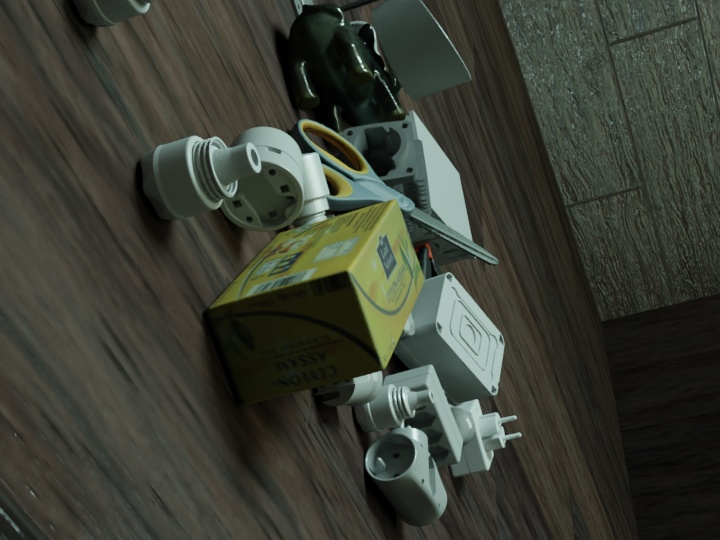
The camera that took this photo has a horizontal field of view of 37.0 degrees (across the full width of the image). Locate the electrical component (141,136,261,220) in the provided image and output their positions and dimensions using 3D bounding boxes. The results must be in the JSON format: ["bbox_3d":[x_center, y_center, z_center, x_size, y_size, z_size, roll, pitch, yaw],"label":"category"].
[{"bbox_3d":[-0.087,-0.054,0.598,0.043,0.062,0.043,-15,90,-74],"label":"electrical component"}]

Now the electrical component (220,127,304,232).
[{"bbox_3d":[-0.064,-0.061,0.702,0.047,0.055,0.055,-91,159,-52],"label":"electrical component"}]

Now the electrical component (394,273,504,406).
[{"bbox_3d":[0.082,0.067,1.020,0.113,0.057,0.078,48,39,-31],"label":"electrical component"}]

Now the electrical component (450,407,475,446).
[{"bbox_3d":[0.088,0.157,1.053,0.046,0.040,0.040,-5,81,-68],"label":"electrical component"}]

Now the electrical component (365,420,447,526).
[{"bbox_3d":[0.037,0.155,0.871,0.077,0.043,0.079,59,22,-44],"label":"electrical component"}]

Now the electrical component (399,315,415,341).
[{"bbox_3d":[0.027,0.033,0.966,0.035,0.035,0.061,32,43,-68],"label":"electrical component"}]

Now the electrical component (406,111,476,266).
[{"bbox_3d":[0.063,-0.078,1.143,0.186,0.060,0.105,38,40,-65],"label":"electrical component"}]

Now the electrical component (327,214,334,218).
[{"bbox_3d":[0.000,0.000,0.871,0.089,0.050,0.055,-88,157,-46],"label":"electrical component"}]

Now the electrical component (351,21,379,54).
[{"bbox_3d":[0.002,-0.216,1.097,0.065,0.044,0.044,57,23,-61],"label":"electrical component"}]

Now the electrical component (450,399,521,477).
[{"bbox_3d":[0.126,0.168,1.105,0.047,0.077,0.065,-37,111,-73],"label":"electrical component"}]

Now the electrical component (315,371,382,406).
[{"bbox_3d":[-0.010,0.081,0.786,0.046,0.040,0.040,4,72,-67],"label":"electrical component"}]

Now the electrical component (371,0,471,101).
[{"bbox_3d":[0.054,-0.203,0.968,0.099,0.064,0.099,58,17,-29],"label":"electrical component"}]

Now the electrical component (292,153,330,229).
[{"bbox_3d":[-0.042,-0.051,0.792,0.040,0.040,0.078,-30,104,-74],"label":"electrical component"}]

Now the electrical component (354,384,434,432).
[{"bbox_3d":[0.028,0.106,0.849,0.035,0.061,0.035,-15,90,-75],"label":"electrical component"}]

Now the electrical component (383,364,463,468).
[{"bbox_3d":[0.058,0.125,0.967,0.075,0.047,0.083,-66,136,-65],"label":"electrical component"}]

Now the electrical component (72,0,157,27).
[{"bbox_3d":[-0.121,-0.152,0.571,0.035,0.061,0.035,-15,90,-74],"label":"electrical component"}]
